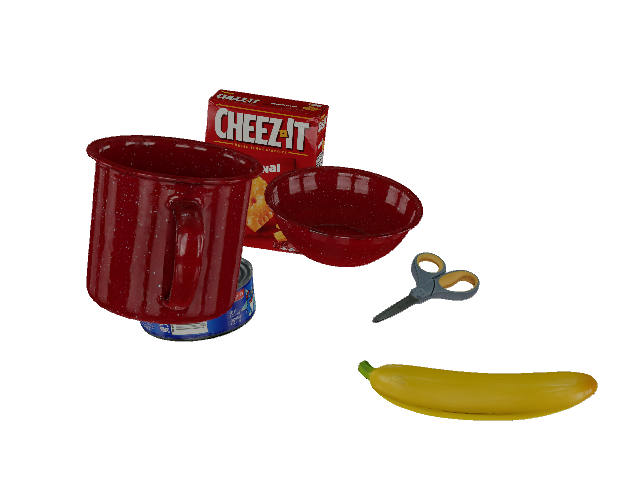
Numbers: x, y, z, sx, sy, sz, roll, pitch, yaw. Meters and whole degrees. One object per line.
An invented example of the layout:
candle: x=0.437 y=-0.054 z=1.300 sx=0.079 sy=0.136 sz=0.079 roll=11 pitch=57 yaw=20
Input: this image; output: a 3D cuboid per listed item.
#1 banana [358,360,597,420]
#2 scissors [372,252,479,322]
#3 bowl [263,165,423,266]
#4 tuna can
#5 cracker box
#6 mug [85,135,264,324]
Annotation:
banana: x=0.126 y=0.118 z=0.863 sx=0.198 sy=0.037 sz=0.069 roll=5 pitch=27 yaw=8
scissors: x=0.111 y=0.054 z=1.294 sx=0.201 sy=0.016 sz=0.096 roll=-9 pitch=40 yaw=-39
bowl: x=0.021 y=-0.019 z=1.086 sx=0.162 sy=0.055 sz=0.162 roll=5 pitch=28 yaw=-3
tuna can: x=-0.089 y=0.040 z=0.766 sx=0.086 sy=0.034 sz=0.086 roll=-5 pitch=21 yaw=2
cracker box: x=-0.084 y=-0.096 z=1.531 sx=0.164 sy=0.214 sz=0.072 roll=9 pitch=22 yaw=7
mug: x=-0.078 y=-0.002 z=0.560 sx=0.093 sy=0.081 sz=0.117 roll=3 pitch=17 yaw=-20
